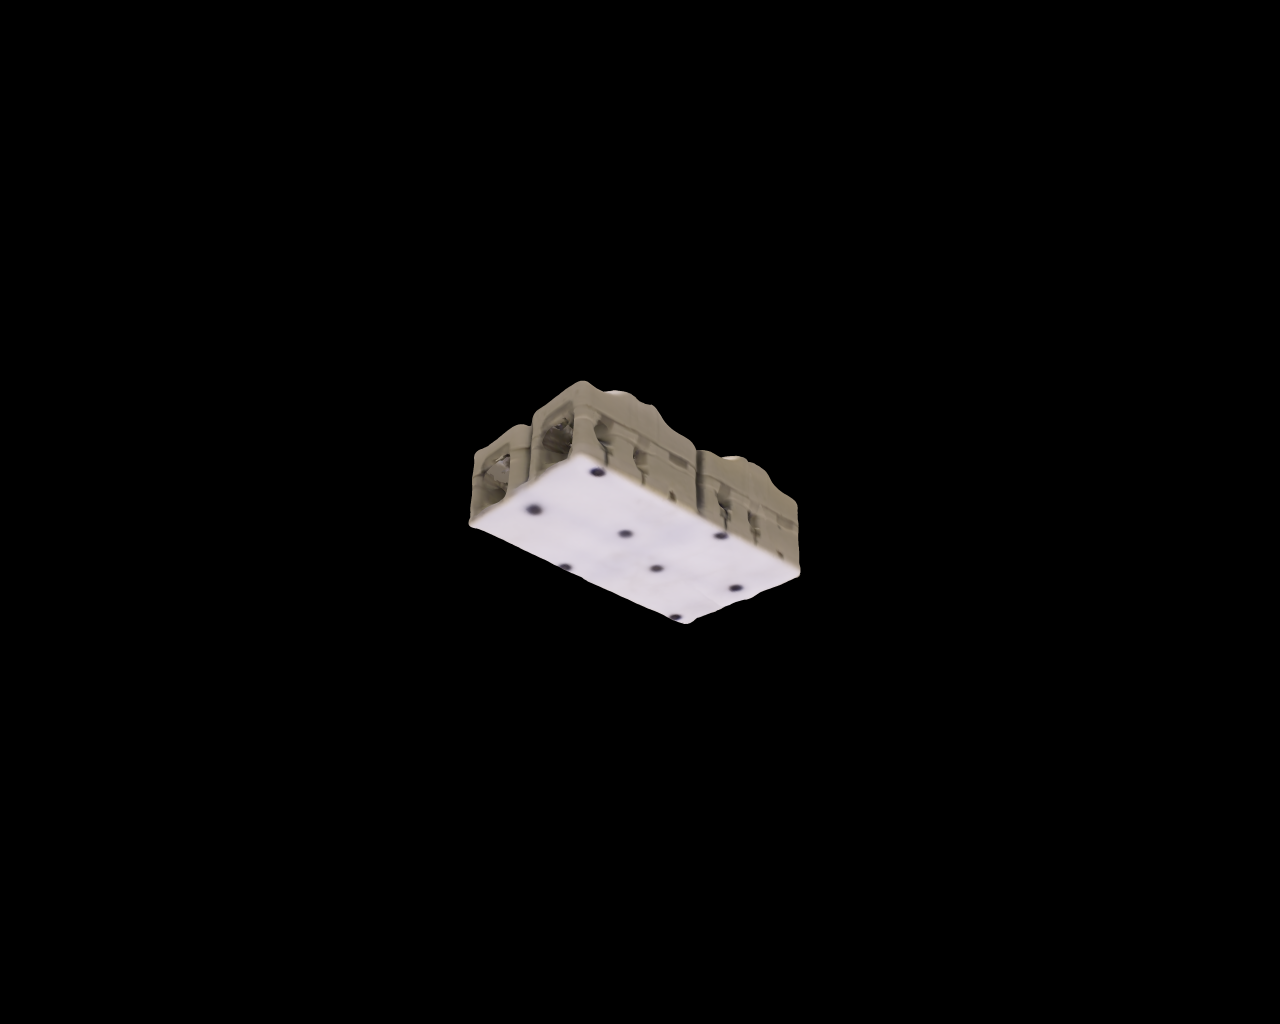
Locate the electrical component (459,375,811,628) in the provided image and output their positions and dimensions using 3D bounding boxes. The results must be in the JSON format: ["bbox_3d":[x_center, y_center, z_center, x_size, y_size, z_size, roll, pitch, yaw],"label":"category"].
[{"bbox_3d":[0.001,-0.003,0.650,0.186,0.060,0.105,27,-41,-36],"label":"electrical component"}]
